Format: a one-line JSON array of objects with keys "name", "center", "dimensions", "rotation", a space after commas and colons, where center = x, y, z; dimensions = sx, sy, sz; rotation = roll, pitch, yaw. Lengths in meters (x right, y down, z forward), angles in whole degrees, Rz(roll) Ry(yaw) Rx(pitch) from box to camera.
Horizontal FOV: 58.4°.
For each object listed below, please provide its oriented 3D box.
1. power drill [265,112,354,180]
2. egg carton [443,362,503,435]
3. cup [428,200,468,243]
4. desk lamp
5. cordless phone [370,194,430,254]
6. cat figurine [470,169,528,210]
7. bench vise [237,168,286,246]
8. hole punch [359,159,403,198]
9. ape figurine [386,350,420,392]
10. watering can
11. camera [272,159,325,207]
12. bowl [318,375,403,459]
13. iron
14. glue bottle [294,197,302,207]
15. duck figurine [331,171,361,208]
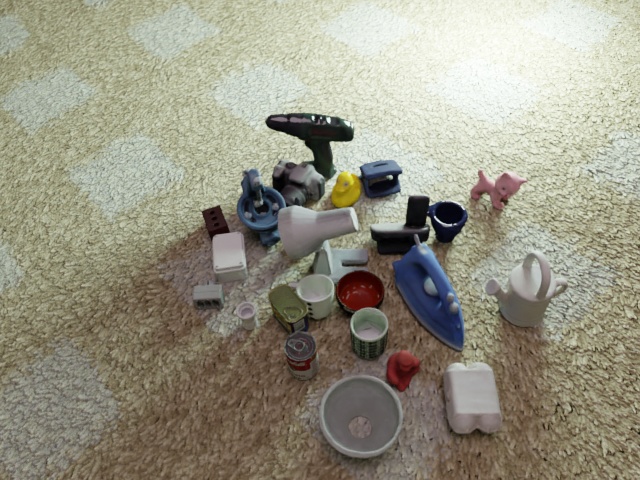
[{"name": "power drill", "center": [-0.022, -0.255, 1.539], "dimensions": [0.229, 0.209, 0.075], "rotation": [-4, 52, 1]}, {"name": "egg carton", "center": [0.307, 0.321, 1.166], "dimensions": [0.107, 0.069, 0.150], "rotation": [-2, 53, 2]}, {"name": "cup", "center": [0.303, -0.041, 1.427], "dimensions": [0.117, 0.095, 0.092], "rotation": [20, 56, 18]}, {"name": "desk lamp", "center": [0.012, 0.005, 1.335], "dimensions": [0.203, 0.214, 0.118], "rotation": [-2, 52, 2]}, {"name": "cordless phone", "center": [0.196, -0.052, 1.385], "dimensions": [0.147, 0.185, 0.094], "rotation": [-4, 52, 1]}, {"name": "cat figurine", "center": [0.462, -0.145, 1.482], "dimensions": [0.127, 0.118, 0.067], "rotation": [27, 59, 22]}, {"name": "bench vise", "center": [-0.170, -0.113, 1.432], "dimensions": [0.122, 0.220, 0.206], "rotation": [-33, 57, -20]}, {"name": "hole punch", "center": [0.161, -0.180, 1.544], "dimensions": [0.108, 0.091, 0.101], "rotation": [-11, 53, -5]}, {"name": "ape figurine", "center": [0.175, 0.264, 1.204], "dimensions": [0.078, 0.092, 0.076], "rotation": [-15, 53, -7]}, {"name": "watering can", "center": [0.452, 0.103, 1.245], "dimensions": [0.173, 0.194, 0.100], "rotation": [-24, 55, -14]}, {"name": "camera", "center": [-0.075, -0.140, 1.522], "dimensions": [0.143, 0.101, 0.137], "rotation": [22, 57, 19]}, {"name": "bowl", "center": [0.081, 0.361, 1.146], "dimensions": [0.167, 0.075, 0.167], "rotation": [-2, 53, 2]}, {"name": "iron", "center": [0.261, 0.112, 1.283], "dimensions": [0.119, 0.141, 0.257], "rotation": [-20, 54, -11]}, {"name": "glue bottle", "center": [-0.050, -0.042, 1.400], "dimensions": [0.037, 0.173, 0.078], "rotation": [1, 53, 5]}, {"name": "duck figurine", "center": [0.069, -0.148, 1.528], "dimensions": [0.077, 0.086, 0.105], "rotation": [25, 58, 21]}]
